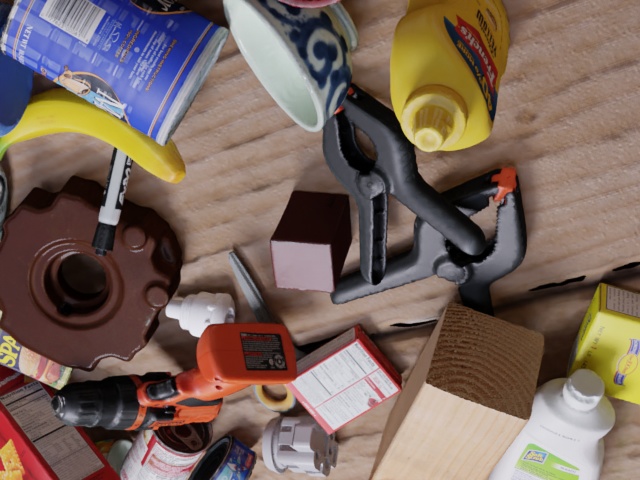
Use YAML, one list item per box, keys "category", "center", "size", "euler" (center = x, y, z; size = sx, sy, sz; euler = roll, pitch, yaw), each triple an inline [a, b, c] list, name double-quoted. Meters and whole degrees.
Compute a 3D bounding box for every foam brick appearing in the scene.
- category: "foam brick"
  center: [-0.006, 0.001, 0.900]
  size: [0.053, 0.078, 0.051]
  euler: [5, 125, 13]

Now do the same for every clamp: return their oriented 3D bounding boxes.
- category: "clamp"
  center: [0.122, 0.025, 0.905]
  size: [0.164, 0.036, 0.210]
  euler: [28, 132, -8]
- category: "clamp"
  center: [0.046, -0.041, 0.858]
  size: [0.120, 0.039, 0.171]
  euler: [-31, 92, 36]

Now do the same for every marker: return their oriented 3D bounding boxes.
- category: "marker"
  center: [-0.174, -0.045, 0.909]
  size: [0.020, 0.020, 0.121]
  euler: [14, 92, 6]

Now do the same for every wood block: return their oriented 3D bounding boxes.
- category: "wood block"
  center: [0.116, 0.159, 0.948]
  size: [0.090, 0.090, 0.206]
  euler: [20, 140, 2]

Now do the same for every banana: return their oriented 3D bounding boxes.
- category: "banana"
  center: [-0.192, -0.091, 0.891]
  size: [0.198, 0.037, 0.069]
  euler: [8, 99, 27]

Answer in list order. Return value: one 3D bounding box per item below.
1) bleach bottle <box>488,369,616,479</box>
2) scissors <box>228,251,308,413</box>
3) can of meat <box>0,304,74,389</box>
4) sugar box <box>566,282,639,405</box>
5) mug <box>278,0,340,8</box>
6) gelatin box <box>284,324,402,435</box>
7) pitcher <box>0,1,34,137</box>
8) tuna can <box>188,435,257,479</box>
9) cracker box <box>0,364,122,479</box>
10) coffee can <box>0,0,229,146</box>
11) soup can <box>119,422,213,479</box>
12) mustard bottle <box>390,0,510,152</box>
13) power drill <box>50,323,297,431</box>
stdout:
- category: "bleach bottle"
  center: [0.214, 0.201, 0.963]
  size: [0.102, 0.068, 0.251]
  euler: [16, 139, 7]
- category: "scissors"
  center: [-0.057, 0.100, 1.028]
  size: [0.096, 0.016, 0.201]
  euler: [-26, 115, 31]
- category: "can of meat"
  center: [-0.277, 0.094, 1.064]
  size: [0.084, 0.057, 0.102]
  euler: [25, 129, -6]
- category: "sugar box"
  center: [0.307, 0.103, 0.903]
  size: [0.176, 0.048, 0.093]
  euler: [16, 131, 6]
- category: "mug"
  center: [-0.001, -0.228, 0.724]
  size: [0.093, 0.081, 0.117]
  euler: [16, 129, 4]
- category: "gelatin box"
  center: [0.022, 0.132, 1.008]
  size: [0.089, 0.030, 0.073]
  euler: [-34, 112, 15]
- category: "pitcher"
  center: [-0.361, -0.162, 0.861]
  size: [0.243, 0.145, 0.149]
  euler: [8, 139, 7]
- category: "tuna can"
  center: [-0.105, 0.246, 1.107]
  size: [0.033, 0.086, 0.086]
  euler: [39, 127, -12]
- category: "cracker box"
  center: [-0.313, 0.233, 1.112]
  size: [0.214, 0.071, 0.164]
  euler: [47, 130, 17]
- category: "coffee can"
  center: [-0.155, -0.151, 0.814]
  size: [0.140, 0.102, 0.103]
  euler: [30, 128, -6]
- category: "soup can"
  center: [-0.162, 0.223, 1.115]
  size: [0.068, 0.068, 0.102]
  euler: [29, 126, -6]
- category: "mustard bottle"
  center: [0.086, -0.115, 0.712]
  size: [0.058, 0.191, 0.096]
  euler: [-16, 120, 26]
- category: "power drill"
  center: [-0.128, 0.129, 0.978]
  size: [0.184, 0.057, 0.188]
  euler: [4, 157, -45]
